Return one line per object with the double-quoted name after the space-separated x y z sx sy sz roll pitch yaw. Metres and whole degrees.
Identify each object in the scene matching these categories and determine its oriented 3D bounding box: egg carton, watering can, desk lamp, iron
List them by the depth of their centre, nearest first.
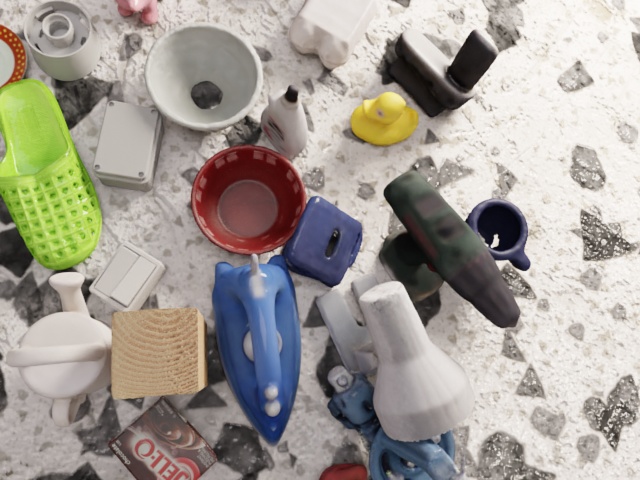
-0.304 0.129 0.680 0.101 0.194 0.173 -22 82 -13 "watering can"
0.087 0.138 0.731 0.118 0.213 0.203 -25 83 -13 "desk lamp"
-0.072 0.142 0.742 0.119 0.141 0.258 -8 79 -10 "iron"
0.022 -0.348 0.899 0.107 0.069 0.150 28 75 -2 "egg carton"

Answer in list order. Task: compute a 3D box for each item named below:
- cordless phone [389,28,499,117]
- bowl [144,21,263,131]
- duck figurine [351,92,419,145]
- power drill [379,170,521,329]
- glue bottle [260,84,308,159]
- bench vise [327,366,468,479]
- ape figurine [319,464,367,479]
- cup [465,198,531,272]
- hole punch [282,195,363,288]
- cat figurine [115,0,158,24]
0.189 -0.279 0.851 0.147 0.185 0.094 43 75 2 "cordless phone"
-0.167 -0.227 0.840 0.167 0.074 0.167 2 78 -9 "bowl"
0.104 -0.192 0.870 0.104 0.086 0.077 1 78 -9 "duck figurine"
0.156 0.024 0.769 0.076 0.208 0.229 -32 85 -14 "power drill"
-0.047 -0.173 0.797 0.037 0.173 0.078 -43 87 -15 "glue bottle"
0.088 0.250 0.704 0.207 0.219 0.121 29 75 -2 "bench vise"
0.038 0.330 0.745 0.076 0.092 0.078 38 75 1 "ape figurine"
0.255 0.003 0.848 0.092 0.095 0.118 -38 86 -14 "cup"
0.007 0.003 0.810 0.101 0.091 0.109 23 75 -3 "hole punch"
-0.264 -0.379 0.835 0.067 0.117 0.128 19 76 -4 "cat figurine"
